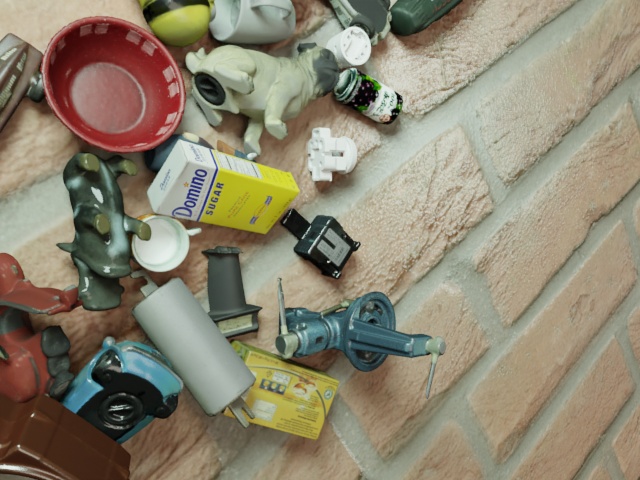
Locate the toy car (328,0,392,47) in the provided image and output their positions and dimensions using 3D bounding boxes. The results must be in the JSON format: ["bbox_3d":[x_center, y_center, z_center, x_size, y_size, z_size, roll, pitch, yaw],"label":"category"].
[{"bbox_3d":[0.035,-0.380,0.807,0.201,0.056,0.073,40,68,-30],"label":"toy car"}]

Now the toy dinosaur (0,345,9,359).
[{"bbox_3d":[-0.458,-0.039,0.490,0.404,0.131,0.192,28,82,-31],"label":"toy dinosaur"}]

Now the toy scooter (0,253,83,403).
[{"bbox_3d":[-0.314,0.102,0.592,0.075,0.135,0.183,-27,111,-69],"label":"toy scooter"}]

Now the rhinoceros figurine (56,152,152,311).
[{"bbox_3d":[-0.263,-0.012,0.630,0.073,0.112,0.190,-2,82,-59],"label":"rhinoceros figurine"}]

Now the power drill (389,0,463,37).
[{"bbox_3d":[0.166,-0.462,0.872,0.232,0.086,0.207,-50,125,-15],"label":"power drill"}]

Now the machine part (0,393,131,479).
[{"bbox_3d":[-0.329,0.279,0.580,0.201,0.087,0.200,-36,116,7],"label":"machine part"}]

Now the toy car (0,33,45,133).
[{"bbox_3d":[-0.372,-0.134,0.582,0.089,0.053,0.202,34,78,-27],"label":"toy car"}]

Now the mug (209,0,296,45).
[{"bbox_3d":[-0.079,-0.304,0.719,0.107,0.110,0.080,-9,94,-44],"label":"mug"}]

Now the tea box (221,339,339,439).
[{"bbox_3d":[-0.066,0.222,0.795,0.169,0.068,0.098,30,80,-31],"label":"tea box"}]

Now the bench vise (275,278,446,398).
[{"bbox_3d":[0.059,0.136,0.776,0.223,0.241,0.128,13,84,-48],"label":"bench vise"}]

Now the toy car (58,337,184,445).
[{"bbox_3d":[-0.248,0.183,0.657,0.161,0.103,0.109,-44,115,7],"label":"toy car"}]

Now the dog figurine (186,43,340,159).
[{"bbox_3d":[-0.071,-0.234,0.743,0.172,0.121,0.190,49,55,-27],"label":"dog figurine"}]

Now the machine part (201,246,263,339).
[{"bbox_3d":[-0.128,0.075,0.762,0.084,0.039,0.138,-13,104,-22],"label":"machine part"}]

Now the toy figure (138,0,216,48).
[{"bbox_3d":[-0.200,-0.324,0.652,0.089,0.082,0.180,-42,116,-25],"label":"toy figure"}]

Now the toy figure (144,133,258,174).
[{"bbox_3d":[-0.151,-0.106,0.716,0.154,0.064,0.058,4,58,-36],"label":"toy figure"}]

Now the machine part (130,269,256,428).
[{"bbox_3d":[-0.161,0.136,0.689,0.079,0.079,0.243,-37,87,-23],"label":"machine part"}]

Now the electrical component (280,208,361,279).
[{"bbox_3d":[-0.002,-0.002,0.826,0.119,0.048,0.075,46,71,-28],"label":"electrical component"}]
